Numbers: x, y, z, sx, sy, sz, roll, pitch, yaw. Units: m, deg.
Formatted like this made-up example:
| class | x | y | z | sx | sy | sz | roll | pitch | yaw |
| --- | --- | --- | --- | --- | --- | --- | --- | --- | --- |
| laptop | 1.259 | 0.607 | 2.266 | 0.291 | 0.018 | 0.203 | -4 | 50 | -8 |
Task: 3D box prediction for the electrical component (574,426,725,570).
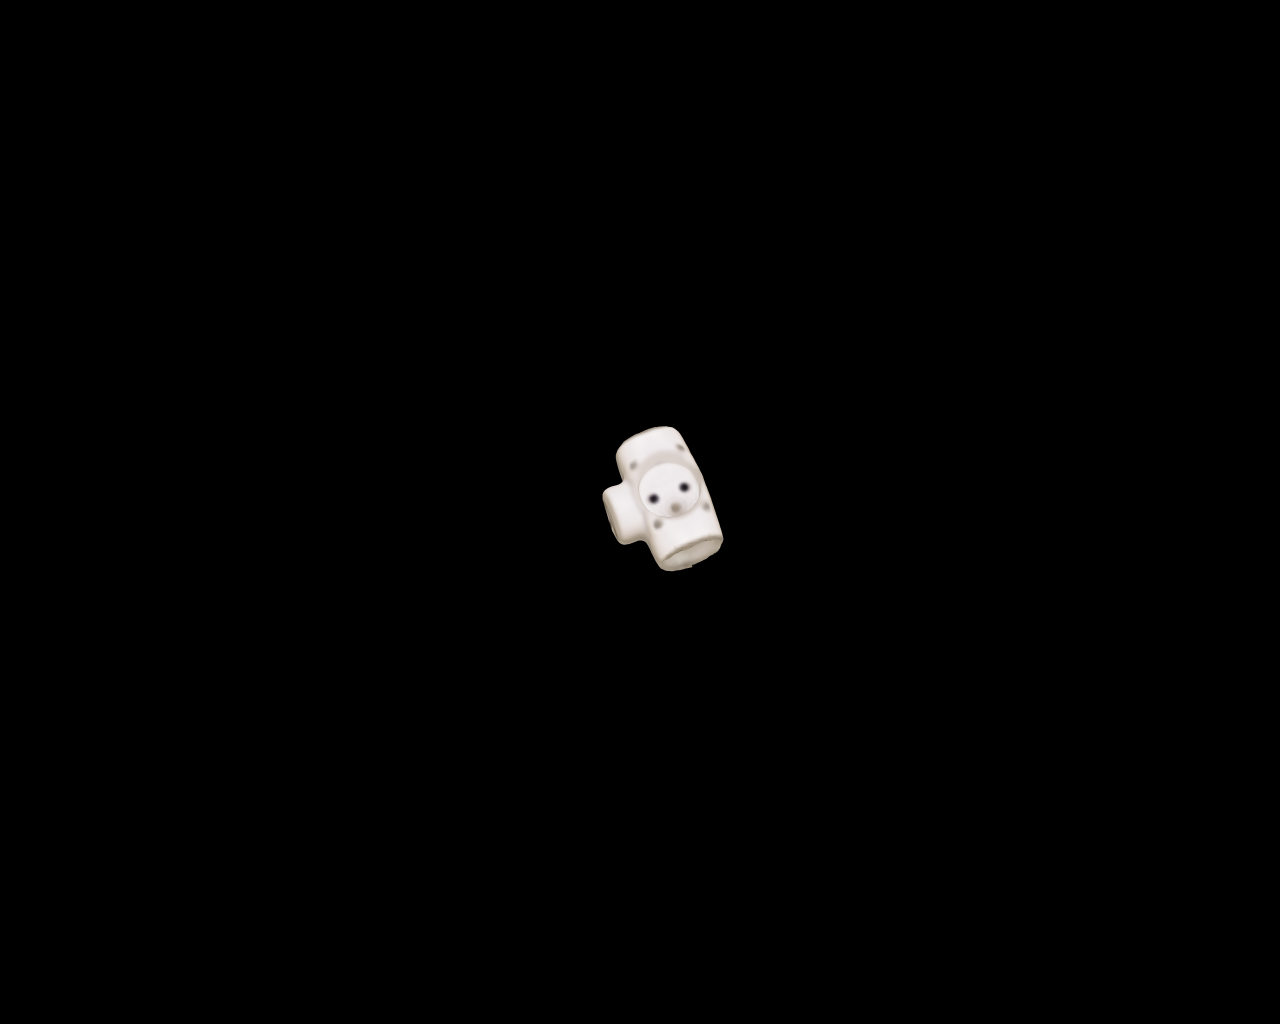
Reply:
| class | x | y | z | sx | sy | sz | roll | pitch | yaw |
| --- | --- | --- | --- | --- | --- | --- | --- | --- | --- |
| electrical component | 0.001 | -0.003 | 0.650 | 0.079 | 0.077 | 0.044 | -19 | -19 | -7 |
